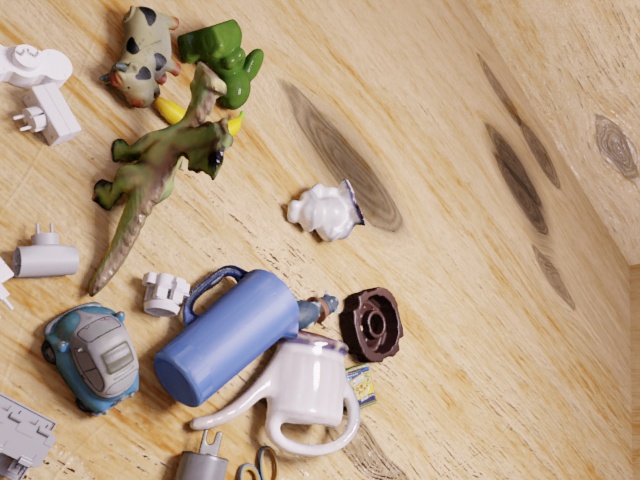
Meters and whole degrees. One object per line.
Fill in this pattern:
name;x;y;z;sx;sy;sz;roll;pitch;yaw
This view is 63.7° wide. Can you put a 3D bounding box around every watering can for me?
watering can;-0.059;0.274;0.958;0.345;0.102;0.229;21;60;-29

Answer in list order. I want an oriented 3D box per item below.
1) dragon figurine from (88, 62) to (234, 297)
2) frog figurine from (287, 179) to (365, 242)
dragon figurine;-0.239;-0.114;0.824;0.121;0.241;0.419;32;53;-40
frog figurine;0.004;-0.058;1.161;0.160;0.123;0.136;-17;98;-11
